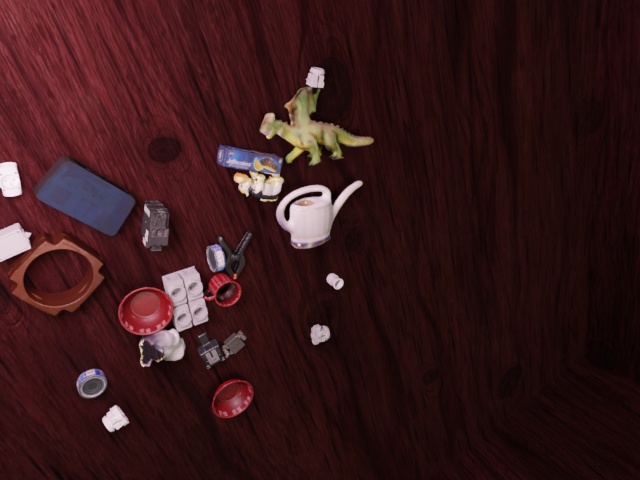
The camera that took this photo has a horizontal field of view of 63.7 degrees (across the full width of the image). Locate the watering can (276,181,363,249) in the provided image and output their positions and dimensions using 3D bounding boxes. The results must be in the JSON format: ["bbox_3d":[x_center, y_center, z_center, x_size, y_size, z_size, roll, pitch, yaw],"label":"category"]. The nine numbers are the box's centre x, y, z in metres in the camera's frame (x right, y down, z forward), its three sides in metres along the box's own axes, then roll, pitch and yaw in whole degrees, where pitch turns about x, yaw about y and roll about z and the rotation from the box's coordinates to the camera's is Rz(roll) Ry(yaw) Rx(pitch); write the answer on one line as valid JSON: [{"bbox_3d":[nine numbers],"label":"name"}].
[{"bbox_3d":[0.005,-0.091,1.802,0.350,0.105,0.220,-14,118,-29],"label":"watering can"}]

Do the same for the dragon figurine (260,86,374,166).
[{"bbox_3d":[-0.011,-0.378,1.676,0.414,0.123,0.239,-21,112,-26],"label":"dragon figurine"}]

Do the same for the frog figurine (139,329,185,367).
[{"bbox_3d":[-0.498,0.338,1.668,0.135,0.124,0.160,-47,165,23],"label":"frog figurine"}]
